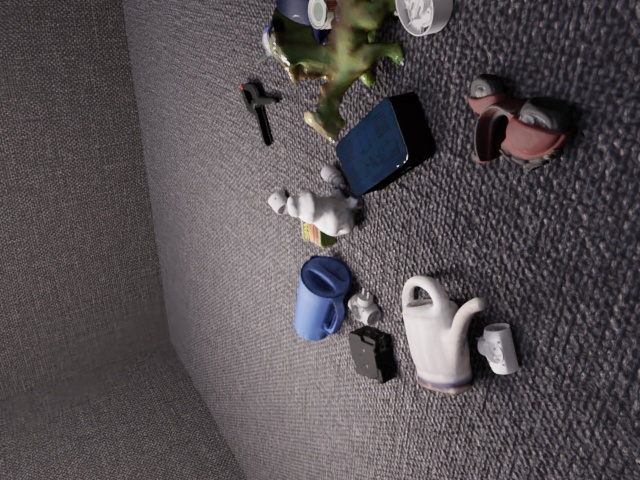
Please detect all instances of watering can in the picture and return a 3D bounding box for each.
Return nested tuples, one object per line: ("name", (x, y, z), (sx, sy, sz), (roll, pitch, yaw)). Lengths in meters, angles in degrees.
("watering can", (0.230, 0.180, 0.954), (0.347, 0.104, 0.224), (179, 78, -79))

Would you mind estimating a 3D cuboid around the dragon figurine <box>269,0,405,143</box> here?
("dragon figurine", (0.024, -0.387, 0.951), (0.123, 0.244, 0.404), (29, 130, 58))

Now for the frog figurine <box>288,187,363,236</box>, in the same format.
("frog figurine", (0.004, -0.061, 1.215), (0.140, 0.160, 0.120), (50, 145, 37))
